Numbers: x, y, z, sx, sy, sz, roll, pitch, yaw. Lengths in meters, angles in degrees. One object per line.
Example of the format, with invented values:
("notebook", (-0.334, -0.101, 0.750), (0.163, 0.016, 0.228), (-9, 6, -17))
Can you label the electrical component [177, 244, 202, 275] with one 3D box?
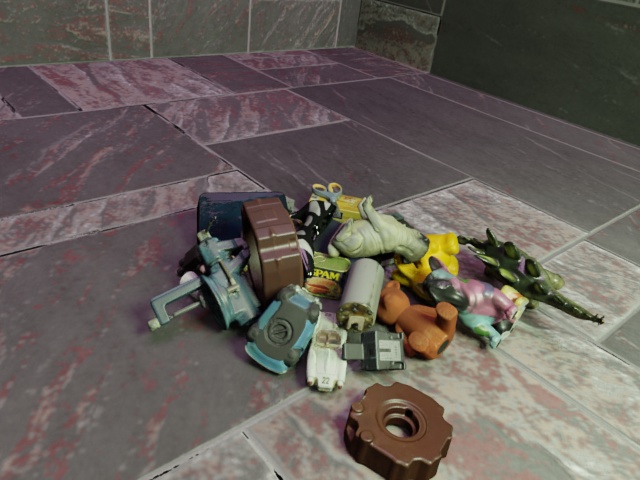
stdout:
("electrical component", (-0.289, 0.039, 1.225), (0.021, 0.094, 0.063), (42, 19, -27))

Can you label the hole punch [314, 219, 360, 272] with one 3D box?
("hole punch", (0.042, 0.022, 1.280), (0.116, 0.092, 0.142), (20, 59, 23))

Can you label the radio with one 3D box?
("radio", (-0.191, -0.049, 1.336), (0.230, 0.073, 0.131), (-3, 73, -19))

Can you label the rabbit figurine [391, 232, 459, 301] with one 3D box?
("rabbit figurine", (0.253, 0.068, 1.273), (0.162, 0.121, 0.173), (8, 47, 5))

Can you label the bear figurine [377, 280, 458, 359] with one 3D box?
("bear figurine", (0.179, 0.151, 1.101), (0.120, 0.131, 0.196), (-42, 57, -10))

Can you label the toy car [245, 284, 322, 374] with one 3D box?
("toy car", (-0.066, 0.166, 1.029), (0.109, 0.161, 0.103), (30, -6, 5))

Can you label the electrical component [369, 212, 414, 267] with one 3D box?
("electrical component", (0.171, -0.002, 1.345), (0.115, 0.134, 0.058), (-15, 38, -36))

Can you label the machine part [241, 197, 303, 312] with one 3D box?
("machine part", (-0.100, 0.029, 1.110), (0.087, 0.201, 0.201), (-10, 38, -16))

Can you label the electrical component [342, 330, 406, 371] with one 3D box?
("electrical component", (0.101, 0.205, 0.997), (0.119, 0.048, 0.075), (14, 68, -33))

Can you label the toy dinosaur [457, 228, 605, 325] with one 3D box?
("toy dinosaur", (0.458, 0.079, 1.219), (0.198, 0.105, 0.472), (31, 4, -39))

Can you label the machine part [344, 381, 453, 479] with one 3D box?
("machine part", (0.131, 0.312, 0.889), (0.179, 0.056, 0.179), (7, 31, -4))

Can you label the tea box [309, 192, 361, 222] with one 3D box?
("tea box", (0.052, -0.079, 1.509), (0.170, 0.068, 0.098), (13, 31, 7))

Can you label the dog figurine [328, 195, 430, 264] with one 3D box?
("dog figurine", (0.134, 0.014, 1.209), (0.190, 0.172, 0.121), (41, 8, -4))

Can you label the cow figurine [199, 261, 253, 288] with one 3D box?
("cow figurine", (-0.209, 0.075, 1.192), (0.098, 0.068, 0.168), (-10, 33, -22))

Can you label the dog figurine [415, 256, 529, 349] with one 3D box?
("dog figurine", (0.319, 0.120, 1.158), (0.219, 0.108, 0.191), (34, 24, 25))

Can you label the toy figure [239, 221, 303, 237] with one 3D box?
("toy figure", (-0.102, -0.003, 1.269), (0.180, 0.089, 0.082), (2, -3, -15))

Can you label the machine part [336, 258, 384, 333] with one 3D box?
("machine part", (0.085, 0.110, 1.104), (0.079, 0.079, 0.243), (12, 31, 6))

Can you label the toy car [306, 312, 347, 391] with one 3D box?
("toy car", (0.014, 0.209, 1.033), (0.074, 0.056, 0.202), (8, 30, -1))

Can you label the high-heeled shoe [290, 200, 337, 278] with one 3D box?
("high-heeled shoe", (-0.002, -0.004, 1.191), (0.145, 0.086, 0.249), (-6, 42, -16))

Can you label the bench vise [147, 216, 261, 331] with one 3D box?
("bench vise", (-0.234, 0.094, 1.062), (0.241, 0.223, 0.129), (-26, -2, -23))
